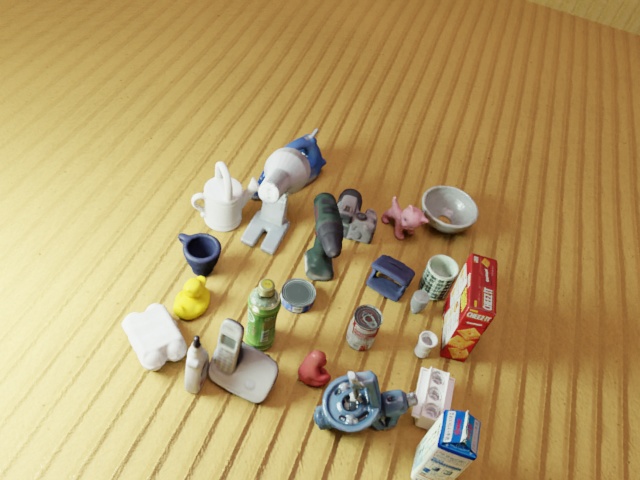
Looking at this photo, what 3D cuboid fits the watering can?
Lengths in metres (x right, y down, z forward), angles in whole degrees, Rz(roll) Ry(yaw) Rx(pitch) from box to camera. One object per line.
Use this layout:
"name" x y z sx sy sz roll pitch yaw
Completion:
"watering can" -0.243 -0.123 1.485 0.173 0.194 0.100 -32 63 -32

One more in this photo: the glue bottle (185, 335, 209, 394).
"glue bottle" -0.254 0.247 1.181 0.037 0.173 0.078 13 49 0

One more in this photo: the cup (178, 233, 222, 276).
"cup" -0.299 0.038 1.401 0.117 0.095 0.092 30 51 14

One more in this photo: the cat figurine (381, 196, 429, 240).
"cat figurine" 0.238 -0.067 1.589 0.067 0.118 0.127 -23 58 -28

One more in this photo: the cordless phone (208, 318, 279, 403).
"cordless phone" -0.156 0.247 1.194 0.147 0.185 0.094 23 49 9

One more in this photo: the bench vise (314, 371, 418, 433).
"bench vise" 0.100 0.312 1.169 0.208 0.220 0.121 -16 55 -23

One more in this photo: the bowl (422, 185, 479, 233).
"bowl" 0.365 -0.075 1.651 0.167 0.075 0.167 6 49 -7

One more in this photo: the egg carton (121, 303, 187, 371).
"egg carton" -0.361 0.212 1.257 0.107 0.069 0.150 -24 58 -28

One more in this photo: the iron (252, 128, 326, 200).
"iron" -0.093 -0.220 1.633 0.118 0.141 0.259 39 53 20

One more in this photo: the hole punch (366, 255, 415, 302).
"hole punch" 0.183 0.084 1.467 0.108 0.091 0.101 30 51 14

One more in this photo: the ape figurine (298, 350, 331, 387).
"ape figurine" -0.009 0.276 1.262 0.076 0.092 0.077 -2 51 -13

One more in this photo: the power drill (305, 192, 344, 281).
"power drill" 0.013 0.005 1.420 0.076 0.208 0.229 2 50 -10

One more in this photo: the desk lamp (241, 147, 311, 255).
"desk lamp" -0.113 -0.108 1.486 0.118 0.213 0.203 20 49 6

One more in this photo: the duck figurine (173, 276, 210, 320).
"duck figurine" -0.298 0.128 1.331 0.077 0.086 0.105 27 50 11

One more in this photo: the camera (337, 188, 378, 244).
"camera" 0.093 -0.080 1.580 0.143 0.101 0.137 16 49 2
